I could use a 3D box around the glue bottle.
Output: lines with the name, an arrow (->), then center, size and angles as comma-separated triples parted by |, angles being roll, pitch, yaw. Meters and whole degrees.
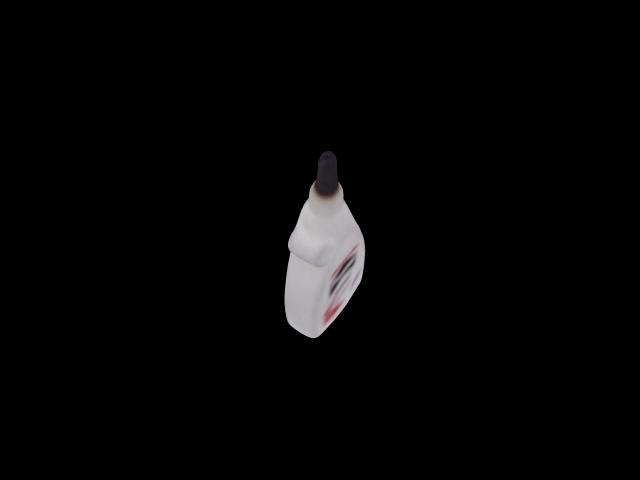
glue bottle -> 0.004, 0.001, 0.400 | 0.037, 0.173, 0.078 | 26, 60, 17
